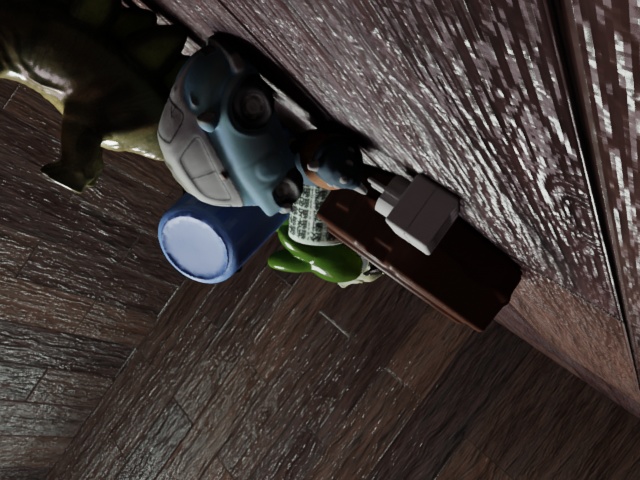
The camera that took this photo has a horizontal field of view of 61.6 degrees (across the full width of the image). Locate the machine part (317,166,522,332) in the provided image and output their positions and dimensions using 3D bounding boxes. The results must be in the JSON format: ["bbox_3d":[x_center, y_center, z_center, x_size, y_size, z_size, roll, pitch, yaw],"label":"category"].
[{"bbox_3d":[0.105,0.007,0.604,0.201,0.087,0.201,33,-177,-23],"label":"machine part"}]

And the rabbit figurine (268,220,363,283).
[{"bbox_3d":[-0.002,-0.003,0.863,0.159,0.121,0.170,-7,-136,-31],"label":"rabbit figurine"}]

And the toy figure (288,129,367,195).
[{"bbox_3d":[0.003,-0.077,0.510,0.064,0.057,0.155,-5,-169,-17],"label":"toy figure"}]

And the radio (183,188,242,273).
[{"bbox_3d":[-0.174,-0.056,0.880,0.073,0.229,0.131,-2,-178,3],"label":"radio"}]

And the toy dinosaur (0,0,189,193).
[{"bbox_3d":[-0.214,-0.145,0.538,0.471,0.198,0.105,34,-178,-36],"label":"toy dinosaur"}]

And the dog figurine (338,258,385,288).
[{"bbox_3d":[0.112,0.014,1.015,0.190,0.121,0.172,-5,-142,-39],"label":"dog figurine"}]

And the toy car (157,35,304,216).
[{"bbox_3d":[-0.086,-0.086,0.469,0.109,0.103,0.161,54,167,51],"label":"toy car"}]

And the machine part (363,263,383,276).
[{"bbox_3d":[0.067,-0.018,0.755,0.084,0.039,0.139,44,-146,-72],"label":"machine part"}]
